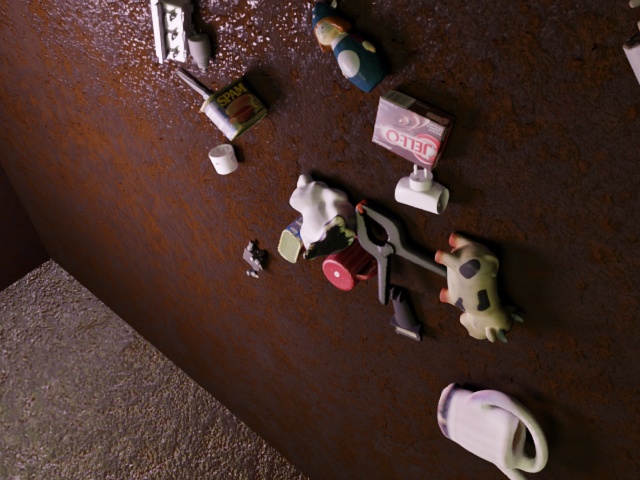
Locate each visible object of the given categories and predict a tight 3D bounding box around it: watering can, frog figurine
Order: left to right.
[{"bbox_3d":[0.003,-0.052,1.030,0.163,0.123,0.134,66,145,40],"label":"frog figurine"},{"bbox_3d":[0.366,0.427,1.089,0.225,0.106,0.340,15,135,40],"label":"watering can"}]
